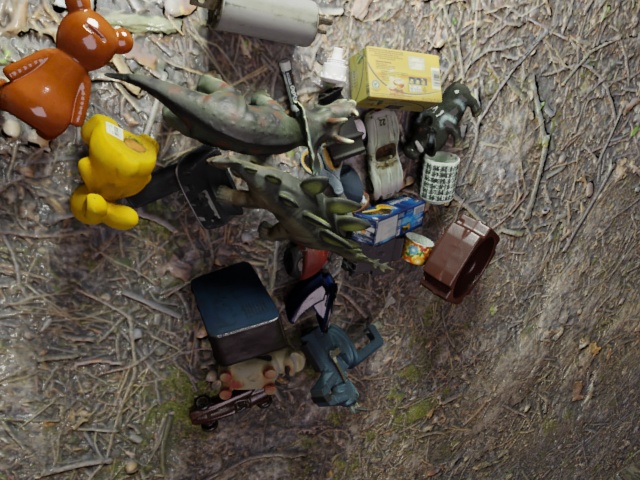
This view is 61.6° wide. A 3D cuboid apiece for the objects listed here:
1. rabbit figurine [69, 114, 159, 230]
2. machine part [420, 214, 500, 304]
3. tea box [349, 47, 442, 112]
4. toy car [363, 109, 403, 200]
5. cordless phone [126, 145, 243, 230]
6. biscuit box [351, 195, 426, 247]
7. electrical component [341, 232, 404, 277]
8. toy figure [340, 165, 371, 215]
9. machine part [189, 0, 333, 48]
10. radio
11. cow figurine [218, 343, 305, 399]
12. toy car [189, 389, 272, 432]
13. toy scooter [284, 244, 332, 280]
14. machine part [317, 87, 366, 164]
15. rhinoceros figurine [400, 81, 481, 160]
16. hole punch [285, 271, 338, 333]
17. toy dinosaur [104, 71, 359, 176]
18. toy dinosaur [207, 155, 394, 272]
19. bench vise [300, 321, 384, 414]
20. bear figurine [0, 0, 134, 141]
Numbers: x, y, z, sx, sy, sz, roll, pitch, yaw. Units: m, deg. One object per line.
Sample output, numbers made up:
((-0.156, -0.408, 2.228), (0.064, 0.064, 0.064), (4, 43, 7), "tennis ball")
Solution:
((-0.338, -0.085, 0.864), (0.173, 0.162, 0.121), (-43, 142, 21), "rabbit figurine")
((0.335, 0.048, 1.289), (0.201, 0.087, 0.201), (-58, 150, 6), "machine part")
((0.145, -0.303, 1.026), (0.169, 0.068, 0.098), (-1, 87, -27), "tea box")
((0.130, -0.174, 1.115), (0.073, 0.056, 0.201), (-22, 124, -17), "toy car")
((-0.242, -0.074, 0.963), (0.184, 0.089, 0.146), (-22, 126, -3), "cordless phone")
((0.150, -0.044, 1.145), (0.202, 0.063, 0.059), (-21, 124, -48), "biscuit box")
((0.123, 0.019, 1.215), (0.134, 0.058, 0.114), (-7, 120, -25), "electrical component")
((0.075, -0.090, 1.130), (0.064, 0.058, 0.154), (-33, 132, -2), "toy figure")
((-0.091, -0.366, 0.877), (0.243, 0.079, 0.079), (-1, 116, -29), "machine part")
((-0.159, 0.133, 1.013), (0.131, 0.230, 0.073), (-18, 118, -15), "radio")
((-0.128, 0.277, 1.189), (0.195, 0.127, 0.085), (-5, 118, -10), "cow figurine")
((-0.197, 0.376, 1.235), (0.202, 0.053, 0.089), (-19, 126, -21), "toy car")
((-0.002, -0.003, 1.124), (0.135, 0.075, 0.183), (-4, 112, -26), "toy scooter")
((0.036, -0.219, 1.022), (0.084, 0.039, 0.138), (-15, 104, 4), "machine part")
((0.252, -0.244, 1.133), (0.190, 0.073, 0.112), (-50, 129, 3), "rhinoceros figurine")
((-0.019, 0.124, 1.154), (0.092, 0.142, 0.115), (13, 102, -9), "hole punch")
((-0.129, -0.193, 0.878), (0.405, 0.192, 0.131), (1, 113, -31), "toy dinosaur")
((-0.021, -0.036, 0.956), (0.470, 0.199, 0.105), (33, 73, -51), "toy dinosaur")
((0.070, 0.276, 1.256), (0.240, 0.224, 0.129), (-29, 167, -33), "bench vise")
((-0.375, -0.249, 0.778), (0.120, 0.132, 0.196), (35, 78, -39), "bear figurine")
